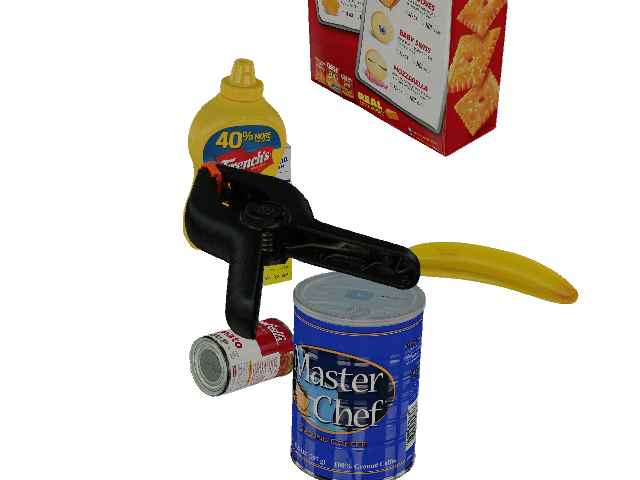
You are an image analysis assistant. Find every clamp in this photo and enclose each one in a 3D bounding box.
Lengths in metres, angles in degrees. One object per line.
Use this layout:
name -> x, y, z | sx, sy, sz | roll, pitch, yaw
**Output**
clamp -> -0.038, 0.002, 0.636 | 0.120, 0.039, 0.172 | -16, 32, -37

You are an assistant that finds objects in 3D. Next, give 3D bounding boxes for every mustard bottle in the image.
mustard bottle -> -0.082, -0.084, 1.046 | 0.096, 0.192, 0.058 | -4, 29, -21

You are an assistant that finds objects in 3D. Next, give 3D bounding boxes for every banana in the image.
banana -> 0.163, 0.032, 1.092 | 0.198, 0.037, 0.069 | 7, 36, 10

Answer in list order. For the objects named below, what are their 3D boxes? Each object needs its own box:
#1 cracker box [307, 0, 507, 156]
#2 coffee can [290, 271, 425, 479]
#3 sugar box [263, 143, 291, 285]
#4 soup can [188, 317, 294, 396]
cracker box -> 0.066, -0.196, 0.832 | 0.072, 0.214, 0.164 | -30, 47, -30
coffee can -> 0.028, 0.106, 0.844 | 0.103, 0.140, 0.103 | 1, 18, -1
sugar box -> -0.068, -0.044, 1.304 | 0.048, 0.176, 0.093 | -11, 26, -18
soup can -> -0.086, 0.128, 1.177 | 0.102, 0.068, 0.069 | -11, 8, -44
